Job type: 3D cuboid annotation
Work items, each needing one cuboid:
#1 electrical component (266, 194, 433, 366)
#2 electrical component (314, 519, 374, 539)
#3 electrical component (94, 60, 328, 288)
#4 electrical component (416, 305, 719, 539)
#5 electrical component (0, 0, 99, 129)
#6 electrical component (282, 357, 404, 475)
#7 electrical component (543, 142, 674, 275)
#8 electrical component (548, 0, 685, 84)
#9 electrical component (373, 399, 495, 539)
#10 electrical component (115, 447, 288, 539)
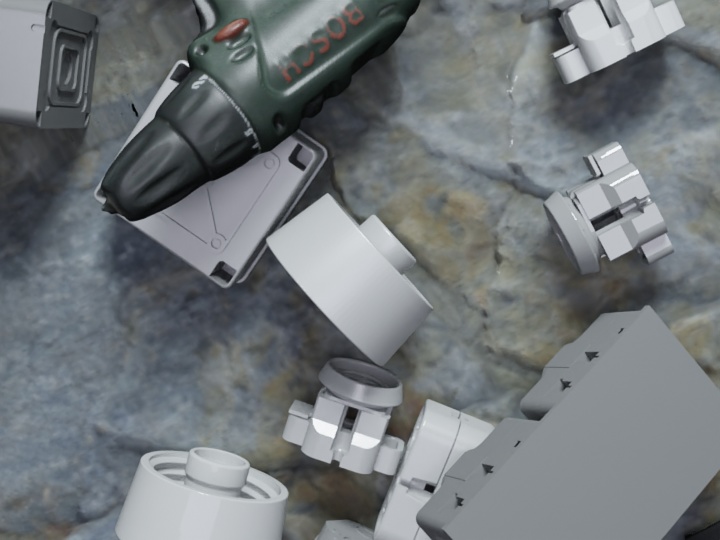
[{"bbox_3d":[0.000,0.000,0.672,0.060,0.108,0.108,-42,92,3],"label":"electrical component"},{"bbox_3d":[-0.002,0.205,0.710,0.080,0.080,0.051,28,93,1],"label":"electrical component"},{"bbox_3d":[-0.095,-0.062,0.695,0.109,0.056,0.108,35,99,0],"label":"electrical component"},{"bbox_3d":[0.136,0.124,0.661,0.186,0.060,0.105,-44,99,-16],"label":"electrical component"},{"bbox_3d":[-0.209,-0.129,0.669,0.057,0.113,0.078,8,98,1],"label":"electrical component"},{"bbox_3d":[-0.005,0.093,0.707,0.078,0.058,0.057,18,101,3],"label":"electrical component"},{"bbox_3d":[0.153,-0.033,0.677,0.057,0.058,0.078,-28,94,5],"label":"electrical component"},{"bbox_3d":[0.150,-0.158,0.662,0.078,0.058,0.057,-26,97,8],"label":"electrical component"},{"bbox_3d":[0.054,0.142,0.709,0.059,0.053,0.095,22,98,2],"label":"electrical component"},{"bbox_3d":[-0.098,0.150,0.700,0.108,0.108,0.060,15,92,3],"label":"electrical component"}]
